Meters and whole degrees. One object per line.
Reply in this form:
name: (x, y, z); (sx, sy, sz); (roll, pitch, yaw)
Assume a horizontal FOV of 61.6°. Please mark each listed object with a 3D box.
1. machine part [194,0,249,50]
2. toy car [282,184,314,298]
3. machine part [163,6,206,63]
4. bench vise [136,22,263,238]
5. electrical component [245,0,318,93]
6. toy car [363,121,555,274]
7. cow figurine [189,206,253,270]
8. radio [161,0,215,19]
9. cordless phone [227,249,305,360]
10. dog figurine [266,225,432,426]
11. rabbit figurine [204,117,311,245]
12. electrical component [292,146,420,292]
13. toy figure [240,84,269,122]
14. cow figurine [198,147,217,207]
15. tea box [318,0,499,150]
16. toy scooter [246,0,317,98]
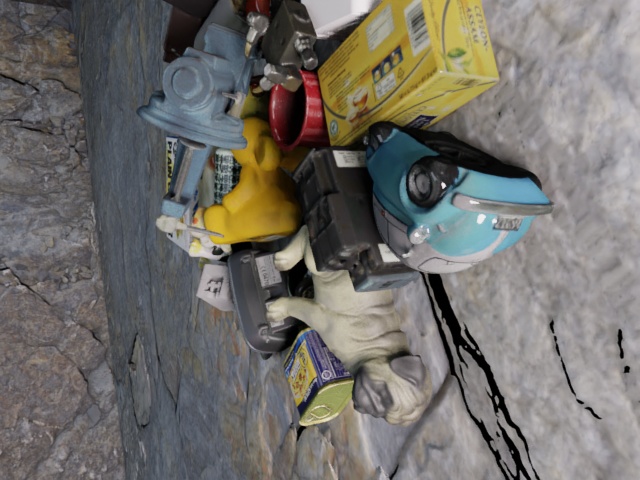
machine part: (-0.132, -0.324, 0.817); (0.243, 0.079, 0.079); (-14, 81, 61)
toy car: (-0.001, -0.002, 0.651); (0.074, 0.056, 0.201); (-125, 43, -51)
machine part: (-0.224, -0.387, 0.937); (0.179, 0.056, 0.179); (-163, 90, -77)
bench vise: (-0.141, -0.127, 0.624); (0.224, 0.129, 0.240); (-112, 40, -70)
electrical component: (-0.042, -0.194, 0.542); (0.078, 0.045, 0.102); (-44, 53, 51)
toy car: (0.090, -0.027, 0.428); (0.162, 0.109, 0.102); (45, 126, 51)
cow figurine: (-0.143, 0.007, 0.814); (0.167, 0.098, 0.068); (96, -170, -71)
radio: (-0.198, -0.464, 0.802); (0.073, 0.131, 0.229); (-26, 51, 60)
cordless phone: (-0.082, 0.101, 0.794); (0.184, 0.089, 0.146); (108, 148, -67)
dog figurine: (0.053, 0.068, 0.541); (0.191, 0.121, 0.172); (35, 129, 37)
rabbit figurine: (-0.083, -0.087, 0.718); (0.162, 0.122, 0.173); (-22, 72, 54)
electrical component: (0.046, -0.020, 0.505); (0.058, 0.115, 0.134); (-47, 51, 55)
toy figure: (-0.136, -0.219, 0.835); (0.082, 0.089, 0.180); (66, 174, -32)
cow figurine: (-0.177, -0.115, 0.920); (0.127, 0.085, 0.194); (-3, 92, 54)
tea box: (0.071, -0.151, 0.491); (0.170, 0.068, 0.098); (-24, 73, 60)
toy scooter: (-0.061, -0.252, 0.702); (0.135, 0.075, 0.183); (-4, 97, 57)
